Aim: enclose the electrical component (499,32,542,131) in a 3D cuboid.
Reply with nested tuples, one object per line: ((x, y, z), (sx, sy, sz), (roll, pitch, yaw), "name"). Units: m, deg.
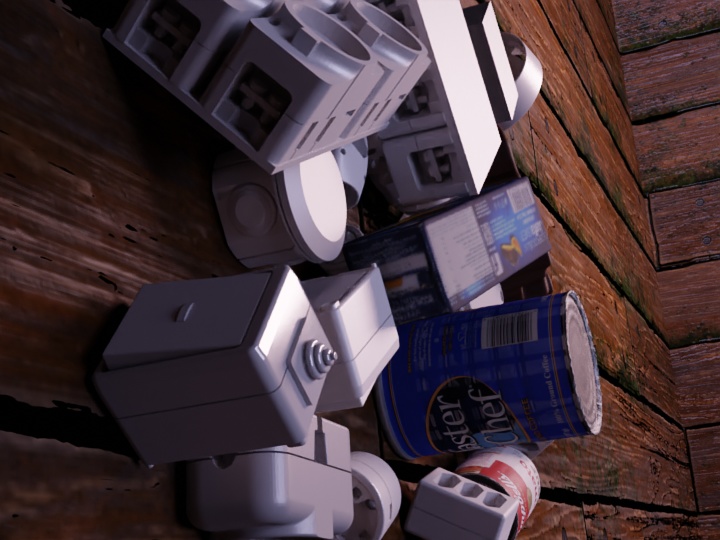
((0.135, -0.188, 1.085), (0.064, 0.099, 0.099), (43, 40, -47), "electrical component")

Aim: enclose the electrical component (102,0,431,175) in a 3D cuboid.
((-0.036, -0.121, 0.578), (0.105, 0.060, 0.186), (39, 22, 5), "electrical component")

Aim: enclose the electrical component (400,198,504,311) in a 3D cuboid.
((0.069, 0.004, 0.867), (0.108, 0.056, 0.108), (-55, 130, -62), "electrical component")

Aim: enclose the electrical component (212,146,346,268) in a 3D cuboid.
((-0.043, -0.041, 0.606), (0.080, 0.051, 0.080), (-11, 90, -69), "electrical component")

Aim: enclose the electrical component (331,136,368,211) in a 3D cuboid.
((-0.029, -0.087, 0.677), (0.079, 0.043, 0.077), (47, 37, -53), "electrical component")

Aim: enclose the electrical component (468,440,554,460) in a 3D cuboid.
((0.132, 0.120, 0.923), (0.083, 0.047, 0.075), (124, -21, -48), "electrical component")

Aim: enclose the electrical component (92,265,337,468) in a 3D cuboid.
((-0.057, 0.038, 0.464), (0.061, 0.096, 0.061), (-72, 145, -53), "electrical component")

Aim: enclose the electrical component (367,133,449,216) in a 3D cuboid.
((0.040, -0.079, 0.834), (0.057, 0.058, 0.078), (53, 32, -44), "electrical component")

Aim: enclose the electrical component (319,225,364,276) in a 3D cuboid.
((0.000, 0.000, 0.713), (0.065, 0.044, 0.044), (48, 37, -46), "electrical component")

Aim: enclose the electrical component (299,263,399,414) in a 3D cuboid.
((-0.019, 0.039, 0.613), (0.096, 0.062, 0.061), (-44, 121, -66), "electrical component")

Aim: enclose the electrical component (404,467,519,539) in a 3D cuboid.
((0.067, 0.191, 0.763), (0.047, 0.066, 0.076), (-6, 114, -69), "electrical component")

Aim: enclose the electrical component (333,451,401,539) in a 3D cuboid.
((-0.006, 0.132, 0.610), (0.047, 0.055, 0.055), (-10, 89, -73), "electrical component")

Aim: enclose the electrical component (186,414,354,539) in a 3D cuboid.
((-0.043, 0.104, 0.528), (0.095, 0.054, 0.059), (36, 46, -61), "electrical component")

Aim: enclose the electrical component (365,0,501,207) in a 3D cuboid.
((0.038, -0.130, 0.721), (0.089, 0.062, 0.150), (-60, 135, -56), "electrical component")
